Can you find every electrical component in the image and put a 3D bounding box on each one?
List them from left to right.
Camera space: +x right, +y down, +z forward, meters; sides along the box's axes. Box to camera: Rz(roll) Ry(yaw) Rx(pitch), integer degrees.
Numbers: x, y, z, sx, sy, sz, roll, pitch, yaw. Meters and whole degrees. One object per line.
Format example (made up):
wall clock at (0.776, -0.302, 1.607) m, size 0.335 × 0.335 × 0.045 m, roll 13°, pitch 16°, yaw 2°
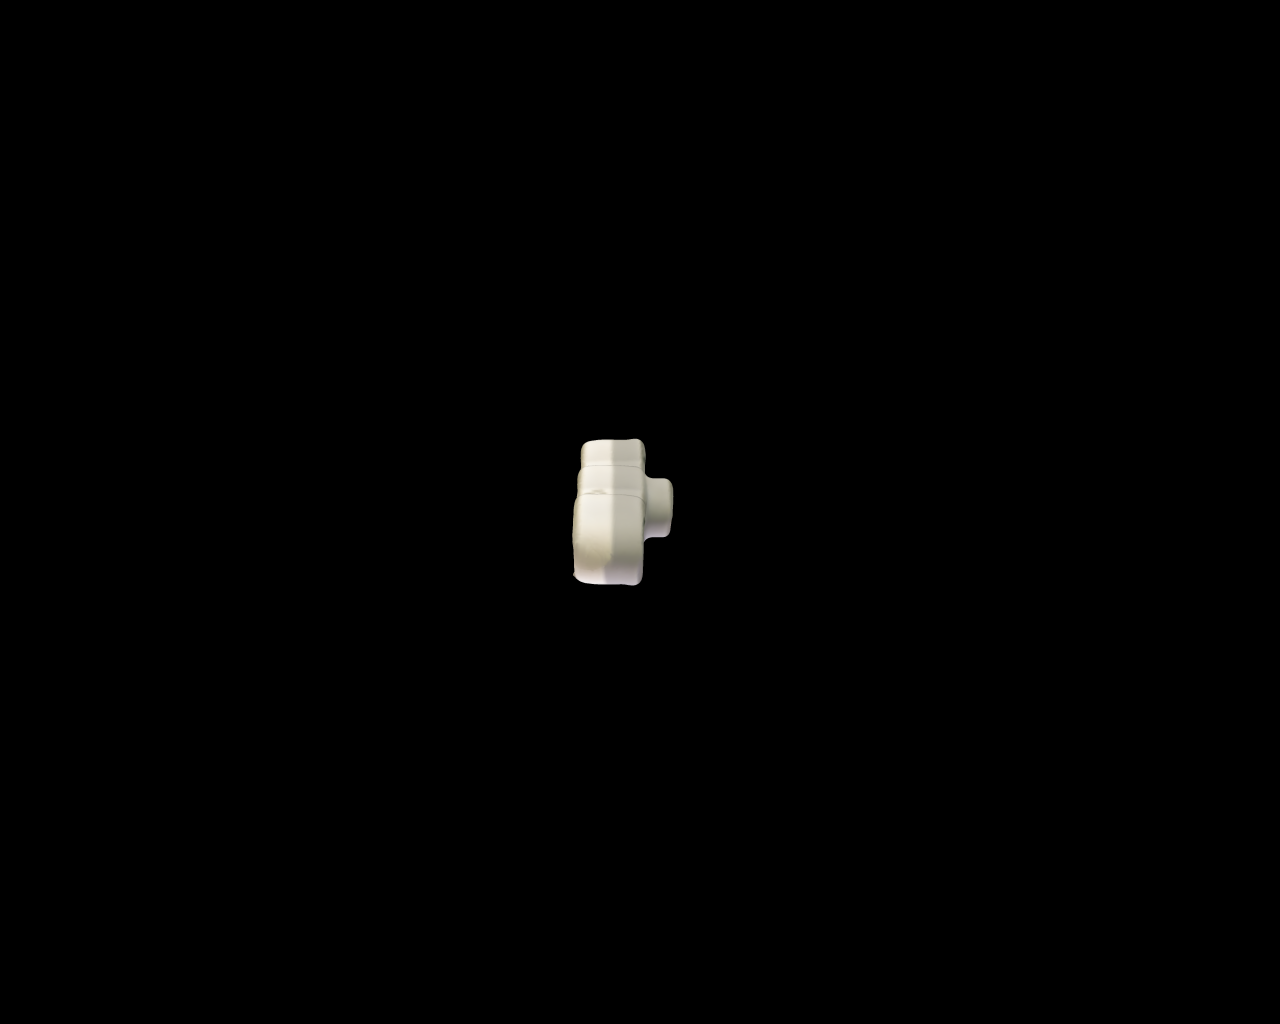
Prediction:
electrical component at (0.001, -0.003, 0.650) m, size 0.074 × 0.052 × 0.138 m, roll 0°, pitch 25°, yaw 0°
